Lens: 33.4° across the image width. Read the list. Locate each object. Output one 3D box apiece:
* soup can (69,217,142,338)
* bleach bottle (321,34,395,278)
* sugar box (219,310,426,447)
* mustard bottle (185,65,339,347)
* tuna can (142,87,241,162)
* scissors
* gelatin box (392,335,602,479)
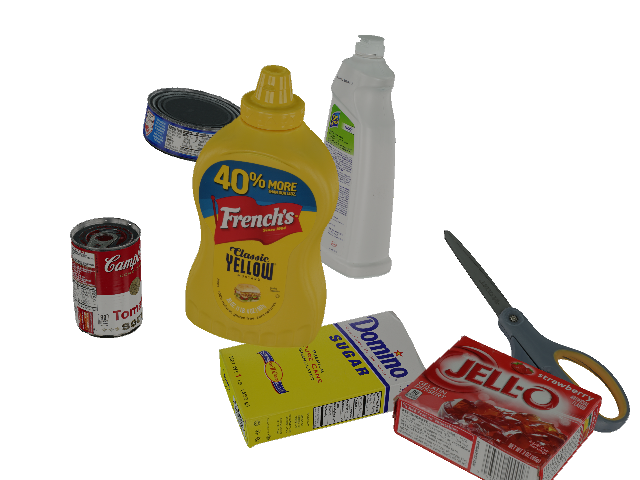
[{"bbox_3d":[-0.212,0.037,1.060,0.068,0.102,0.068,2,26,-1],"label":"soup can"},{"bbox_3d":[0.044,-0.093,1.152,0.067,0.251,0.103,-7,24,-34],"label":"bleach bottle"},{"bbox_3d":[0.003,0.125,0.987,0.176,0.048,0.093,-14,44,-13],"label":"sugar box"},{"bbox_3d":[-0.037,-0.023,0.710,0.096,0.192,0.058,12,29,10],"label":"mustard bottle"},{"bbox_3d":[-0.109,-0.099,0.918,0.086,0.034,0.086,12,26,-6],"label":"tuna can"},{"bbox_3d":[0.133,0.075,0.780,0.096,0.016,0.202,-34,60,-27],"label":"scissors"},{"bbox_3d":[0.095,0.094,0.578,0.089,0.030,0.073,24,37,30],"label":"gelatin box"}]
